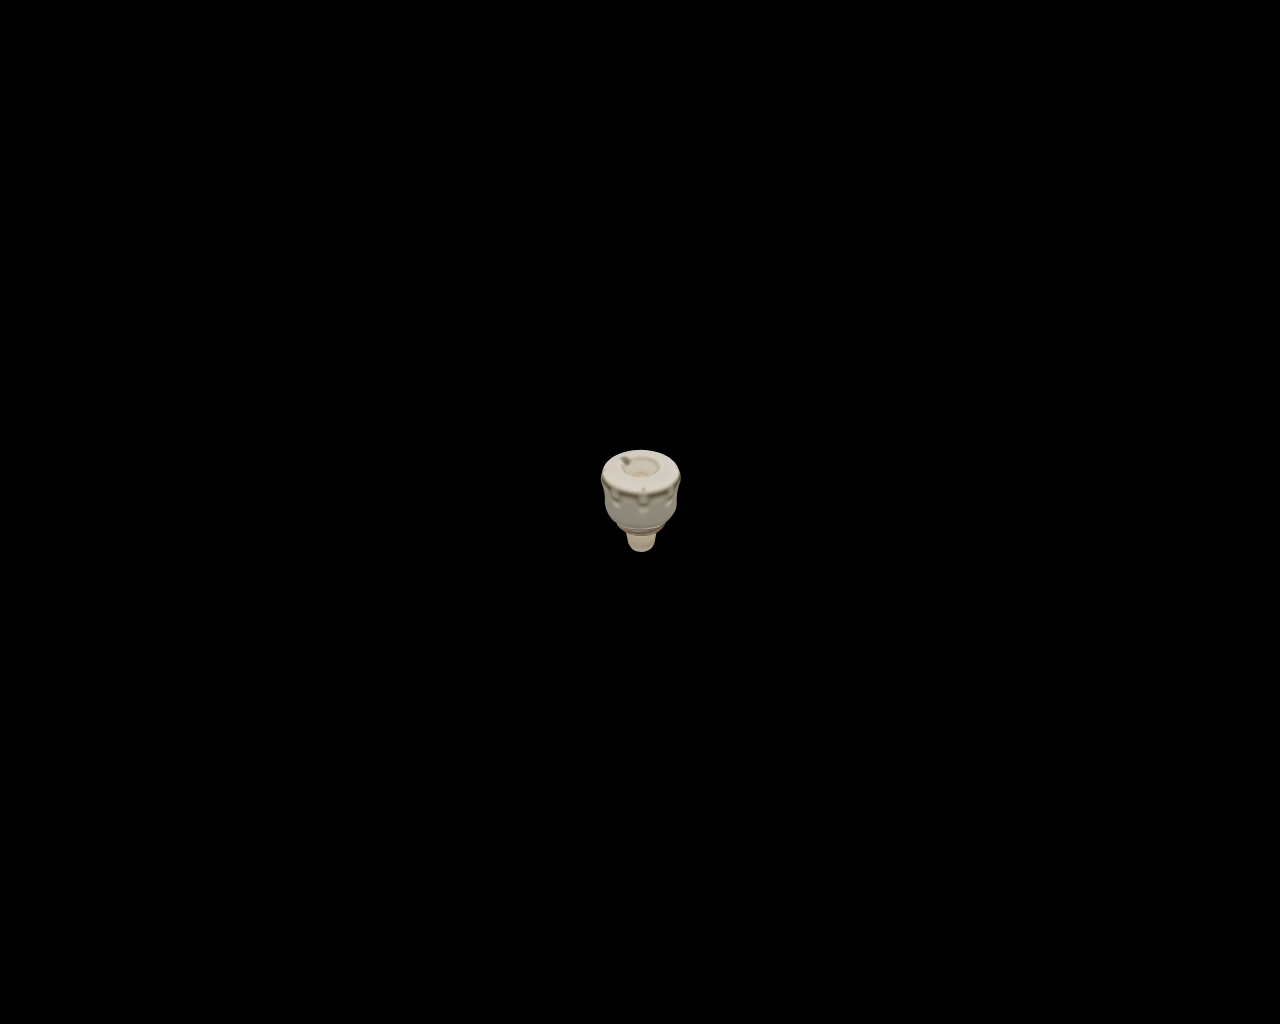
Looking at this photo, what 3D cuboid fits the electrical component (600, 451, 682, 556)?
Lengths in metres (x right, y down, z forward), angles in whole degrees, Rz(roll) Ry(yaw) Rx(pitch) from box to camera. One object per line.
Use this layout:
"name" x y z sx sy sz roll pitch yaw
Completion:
"electrical component" 0.001 -0.003 0.650 0.048 0.062 0.048 0 35 0
